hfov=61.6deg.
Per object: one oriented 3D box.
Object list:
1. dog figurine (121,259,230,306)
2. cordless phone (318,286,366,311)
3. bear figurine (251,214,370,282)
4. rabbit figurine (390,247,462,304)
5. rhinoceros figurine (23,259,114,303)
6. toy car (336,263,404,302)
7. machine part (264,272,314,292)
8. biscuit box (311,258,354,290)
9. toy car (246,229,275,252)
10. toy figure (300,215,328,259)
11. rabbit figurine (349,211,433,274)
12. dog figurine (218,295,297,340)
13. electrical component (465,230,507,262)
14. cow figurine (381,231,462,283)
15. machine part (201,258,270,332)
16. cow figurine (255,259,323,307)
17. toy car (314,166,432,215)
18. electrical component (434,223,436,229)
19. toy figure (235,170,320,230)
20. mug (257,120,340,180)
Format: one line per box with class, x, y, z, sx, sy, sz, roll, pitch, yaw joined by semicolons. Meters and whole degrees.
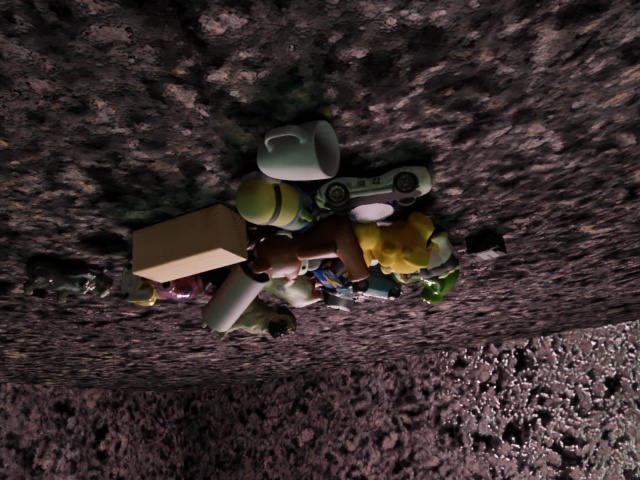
dog figurine;-0.312;0.096;1.220;0.192;0.108;0.219;-19;158;21
cordless phone;0.102;0.108;1.424;0.184;0.089;0.146;-33;146;29
bear figurine;-0.022;0.032;1.006;0.196;0.120;0.131;-26;114;4
rabbit figurine;0.254;0.077;1.294;0.170;0.121;0.159;6;150;-35
rhinoceros figurine;-0.555;0.085;1.188;0.112;0.073;0.190;-31;147;27
toy car;0.125;0.094;1.324;0.162;0.103;0.109;8;167;-10
machine part;-0.081;0.107;1.405;0.139;0.039;0.084;-8;167;1
biscuit box;0.037;0.069;1.202;0.063;0.059;0.203;-42;-176;-12
toy car;-0.181;0.013;1.113;0.202;0.053;0.089;-21;169;33
toy figure;-0.001;-0.005;1.112;0.064;0.058;0.154;-47;151;0
rabbit figurine;0.126;-0.005;1.107;0.173;0.122;0.162;19;160;-20
dog figurine;-0.158;0.163;1.343;0.191;0.172;0.121;-8;-163;9
electrical component;0.405;0.019;1.289;0.075;0.048;0.119;-18;154;30
cow figurine;0.225;0.055;1.206;0.167;0.098;0.068;-27;180;15
machine part;-0.188;0.122;1.189;0.079;0.079;0.243;16;123;-44
cow figurine;-0.098;0.102;1.306;0.127;0.085;0.194;-34;129;31
toy car;0.090;-0.086;0.927;0.202;0.056;0.073;-8;165;9
electrical component;0.206;-0.018;1.175;0.063;0.021;0.094;11;154;-36
toy figure;-0.067;-0.058;0.906;0.082;0.089;0.180;-22;155;23
mug;-0.041;-0.124;0.761;0.107;0.081;0.109;-7;165;29
